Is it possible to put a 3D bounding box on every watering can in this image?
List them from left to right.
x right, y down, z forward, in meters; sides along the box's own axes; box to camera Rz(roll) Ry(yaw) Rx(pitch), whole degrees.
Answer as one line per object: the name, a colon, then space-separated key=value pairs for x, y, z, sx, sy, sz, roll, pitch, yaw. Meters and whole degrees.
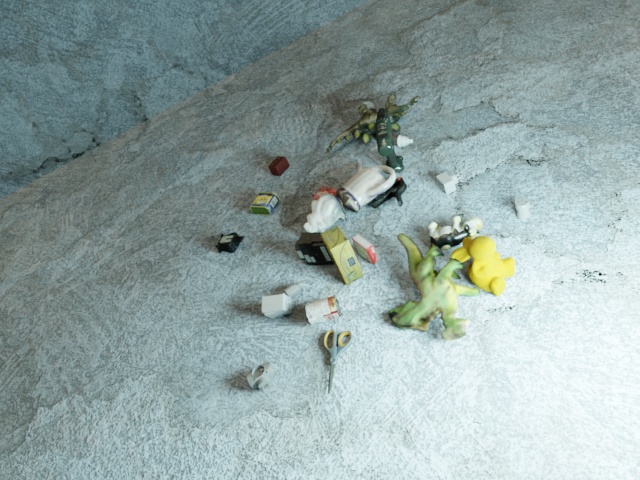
watering can: x=0.154 y=-0.211 z=1.955 sx=0.225 sy=0.102 sz=0.351 roll=-38 pitch=-156 yaw=-8

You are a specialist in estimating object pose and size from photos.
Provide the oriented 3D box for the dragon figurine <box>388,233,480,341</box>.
dragon figurine: x=0.289 y=0.145 z=1.473 sx=0.244 sy=0.120 sz=0.416 roll=-43 pitch=-140 yaw=-9

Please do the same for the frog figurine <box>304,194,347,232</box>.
frog figurine: x=0.006 y=-0.095 z=1.886 sx=0.160 sy=0.120 sz=0.140 roll=-24 pitch=-125 yaw=-16
